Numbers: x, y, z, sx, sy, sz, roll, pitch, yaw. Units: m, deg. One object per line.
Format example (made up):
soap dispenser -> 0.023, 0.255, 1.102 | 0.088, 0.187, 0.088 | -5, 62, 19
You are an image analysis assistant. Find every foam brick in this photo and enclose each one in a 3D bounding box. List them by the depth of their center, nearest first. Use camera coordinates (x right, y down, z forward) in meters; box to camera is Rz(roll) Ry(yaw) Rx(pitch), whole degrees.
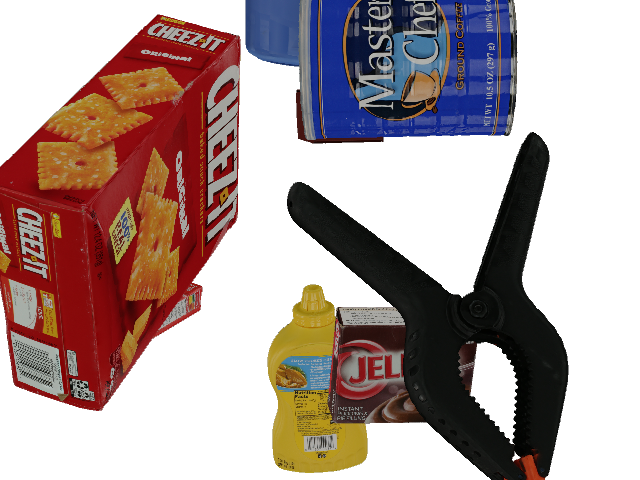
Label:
foam brick -> 0.020, -0.127, 1.083 | 0.078, 0.051, 0.053 | -3, 13, -20

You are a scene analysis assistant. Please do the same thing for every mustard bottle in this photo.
mustard bottle -> -0.004, 0.134, 1.054 | 0.096, 0.192, 0.058 | -3, 22, -1

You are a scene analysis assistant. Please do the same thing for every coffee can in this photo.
coffee can -> 0.058, -0.122, 0.733 | 0.140, 0.103, 0.103 | -1, 0, 3

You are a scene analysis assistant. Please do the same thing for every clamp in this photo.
clamp -> 0.074, 0.041, 0.607 | 0.164, 0.210, 0.036 | -7, -19, -10

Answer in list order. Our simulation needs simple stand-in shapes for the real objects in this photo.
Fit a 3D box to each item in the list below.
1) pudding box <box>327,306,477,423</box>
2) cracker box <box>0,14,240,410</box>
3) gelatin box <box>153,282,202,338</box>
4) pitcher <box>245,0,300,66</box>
pudding box -> 0.065, 0.099, 0.854 | 0.113, 0.090, 0.039 | 0, 26, -8
cracker box -> -0.120, -0.022, 0.687 | 0.072, 0.164, 0.213 | 16, 41, 13
gelatin box -> -0.168, 0.053, 1.003 | 0.089, 0.030, 0.073 | 18, 26, 26
pitcher -> 0.002, -0.271, 0.896 | 0.145, 0.243, 0.149 | 7, 18, 8
